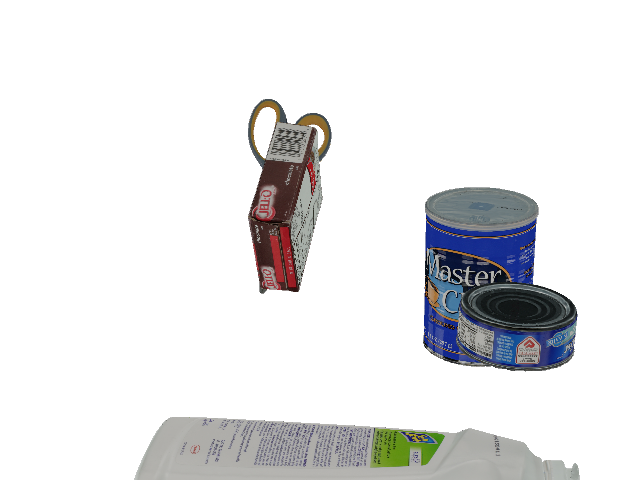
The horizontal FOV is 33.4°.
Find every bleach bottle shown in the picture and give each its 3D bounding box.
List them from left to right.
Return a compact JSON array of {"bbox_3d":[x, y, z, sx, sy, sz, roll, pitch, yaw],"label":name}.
[{"bbox_3d":[0.025,0.147,0.628,0.251,0.068,0.102,0,16,6],"label":"bleach bottle"}]

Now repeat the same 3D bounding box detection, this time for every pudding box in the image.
[{"bbox_3d":[-0.027,-0.028,0.886,0.039,0.113,0.090,8,-40,10],"label":"pudding box"}]

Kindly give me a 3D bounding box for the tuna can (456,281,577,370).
[{"bbox_3d":[0.143,0.061,0.777,0.086,0.034,0.086,1,21,-1],"label":"tuna can"}]

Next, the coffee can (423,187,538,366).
[{"bbox_3d":[0.148,0.032,0.997,0.103,0.140,0.103,-1,21,0],"label":"coffee can"}]

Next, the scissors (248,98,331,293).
[{"bbox_3d":[-0.028,-0.050,1.102,0.096,0.202,0.016,-7,-9,-7],"label":"scissors"}]
